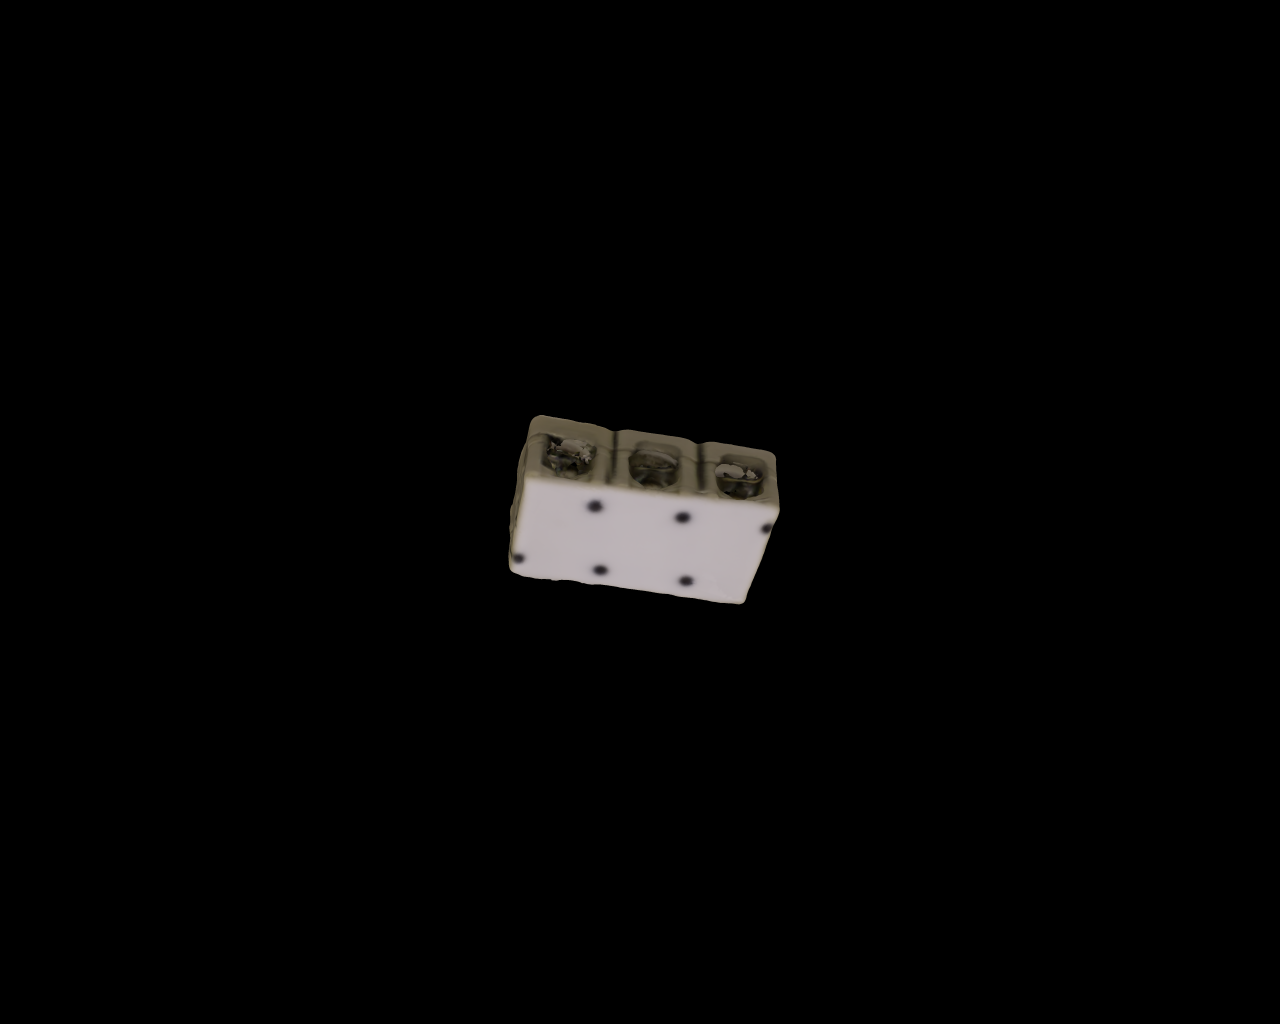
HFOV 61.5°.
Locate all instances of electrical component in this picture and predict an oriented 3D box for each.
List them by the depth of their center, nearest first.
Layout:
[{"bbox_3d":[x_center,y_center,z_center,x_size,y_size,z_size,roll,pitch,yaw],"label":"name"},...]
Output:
[{"bbox_3d":[0.001,-0.003,0.650,0.150,0.062,0.089,9,-46,-8],"label":"electrical component"}]
